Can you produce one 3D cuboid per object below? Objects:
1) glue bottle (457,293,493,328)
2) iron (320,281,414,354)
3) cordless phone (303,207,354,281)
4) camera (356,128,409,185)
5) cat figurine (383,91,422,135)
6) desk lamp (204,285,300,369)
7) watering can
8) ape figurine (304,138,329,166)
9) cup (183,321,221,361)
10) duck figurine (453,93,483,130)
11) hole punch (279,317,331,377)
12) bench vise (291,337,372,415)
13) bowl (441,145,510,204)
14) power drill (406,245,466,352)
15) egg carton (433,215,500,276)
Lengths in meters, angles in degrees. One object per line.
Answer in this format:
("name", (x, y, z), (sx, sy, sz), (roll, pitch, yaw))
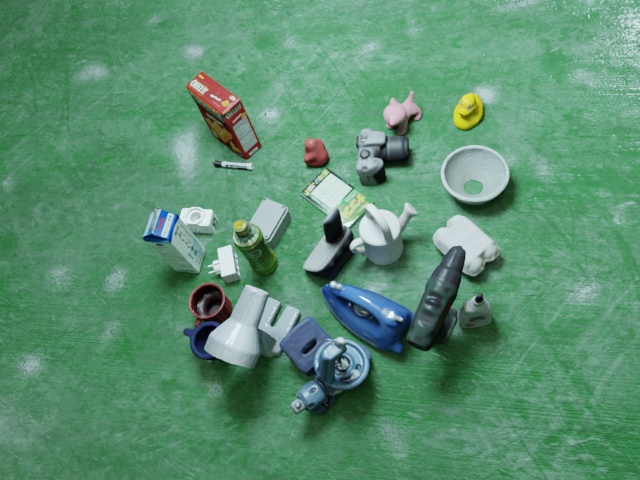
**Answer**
("glue bottle", (0.343, 0.150, 1.257), (0.078, 0.173, 0.037), (-13, 62, 5))
("iron", (0.096, 0.151, 1.323), (0.257, 0.142, 0.119), (27, 72, 22))
("cordless phone", (0.013, 0.005, 1.386), (0.094, 0.185, 0.148), (27, 72, 22))
("camera", (0.167, -0.232, 1.519), (0.136, 0.101, 0.143), (-1, 64, 11))
("cat figurine", (0.218, -0.350, 1.557), (0.067, 0.118, 0.128), (36, 76, 24))
("desk lamp", (-0.154, 0.201, 1.307), (0.117, 0.214, 0.203), (20, 70, 20))
("watering can", (0.149, -0.028, 1.370), (0.100, 0.194, 0.173), (34, 75, 24))
("ape figurine", (-0.017, -0.247, 1.567), (0.078, 0.092, 0.076), (-43, 64, -11))
("cup", (-0.265, 0.248, 1.373), (0.117, 0.095, 0.092), (16, 68, 18))
("duck figurine", (0.401, -0.361, 1.544), (0.077, 0.086, 0.105), (27, 72, 22))
("hole punch", (-0.024, 0.246, 1.329), (0.109, 0.091, 0.101), (-43, 64, -11))
("bench vise", (0.026, 0.292, 1.224), (0.121, 0.220, 0.207), (25, 71, 21))
("bowl", (0.390, -0.153, 1.451), (0.167, 0.075, 0.167), (-4, 64, 9))
("power drill", (0.259, 0.145, 1.256), (0.075, 0.209, 0.230), (21, 70, 20))
("egg carton", (0.350, 0.013, 1.381), (0.107, 0.069, 0.150), (-40, 64, -9))
